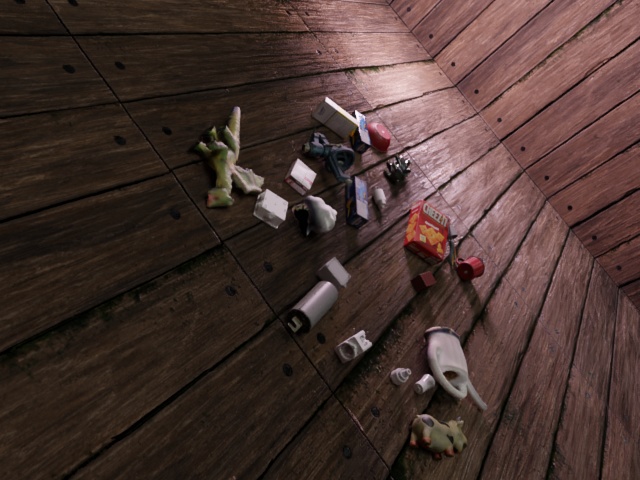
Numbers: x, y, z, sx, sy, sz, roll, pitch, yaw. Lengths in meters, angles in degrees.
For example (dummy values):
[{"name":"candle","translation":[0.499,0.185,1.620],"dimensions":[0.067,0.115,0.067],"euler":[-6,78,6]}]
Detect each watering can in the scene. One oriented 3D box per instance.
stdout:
[{"name":"watering can","translation":[0.441,0.420,1.694],"dimensions":[0.343,0.103,0.230],"euler":[39,34,-36]}]

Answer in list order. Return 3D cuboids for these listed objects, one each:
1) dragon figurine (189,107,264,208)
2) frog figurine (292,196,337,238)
[{"name":"dragon figurine","translation":[-0.260,-0.240,1.583],"dimensions":[0.239,0.121,0.420],"euler":[54,35,-23]},{"name":"frog figurine","translation":[0.005,-0.084,1.674],"dimensions":[0.160,0.120,0.140],"euler":[-11,46,-37]}]
